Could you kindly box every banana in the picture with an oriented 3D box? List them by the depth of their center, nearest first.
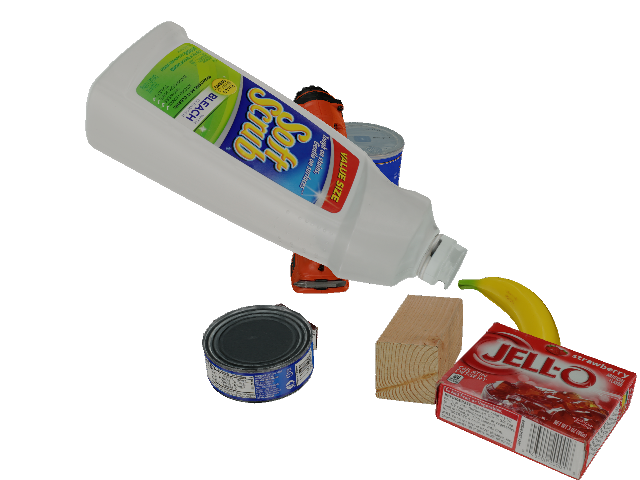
[{"bbox_3d":[0.215,0.093,1.135,0.069,0.037,0.198,-28,36,0],"label":"banana"}]

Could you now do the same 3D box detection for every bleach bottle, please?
[{"bbox_3d":[-0.021,-0.046,0.678,0.251,0.068,0.102,28,49,12],"label":"bleach bottle"}]

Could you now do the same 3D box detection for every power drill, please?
[{"bbox_3d":[-0.004,-0.054,1.060,0.057,0.188,0.184,-2,19,-1],"label":"power drill"}]

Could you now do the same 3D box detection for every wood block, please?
[{"bbox_3d":[0.150,0.157,1.585,0.091,0.090,0.205,4,17,16],"label":"wood block"}]

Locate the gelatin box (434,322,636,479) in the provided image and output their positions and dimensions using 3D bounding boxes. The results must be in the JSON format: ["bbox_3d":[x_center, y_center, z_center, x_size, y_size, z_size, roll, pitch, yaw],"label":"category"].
[{"bbox_3d":[0.119,0.085,0.592,0.089,0.030,0.073,21,34,28],"label":"gelatin box"}]

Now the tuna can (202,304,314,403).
[{"bbox_3d":[-0.048,0.088,0.830,0.086,0.034,0.086,-3,31,2],"label":"tuna can"}]

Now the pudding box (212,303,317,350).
[{"bbox_3d":[-0.073,0.125,1.415,0.113,0.039,0.090,-14,25,-31],"label":"pudding box"}]

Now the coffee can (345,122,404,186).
[{"bbox_3d":[0.046,-0.064,1.329,0.103,0.140,0.103,4,28,-2],"label":"coffee can"}]
